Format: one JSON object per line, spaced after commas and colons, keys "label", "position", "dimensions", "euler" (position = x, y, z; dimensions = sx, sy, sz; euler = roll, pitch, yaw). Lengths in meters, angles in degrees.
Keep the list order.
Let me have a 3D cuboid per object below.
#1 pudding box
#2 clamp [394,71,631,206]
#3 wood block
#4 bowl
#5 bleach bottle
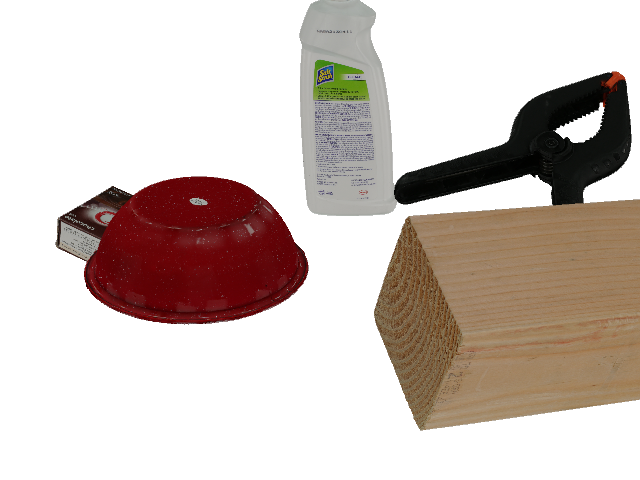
{"label": "pudding box", "position": [-0.181, -0.003, 1.021], "dimensions": [0.114, 0.039, 0.089], "euler": [21, 29, 17]}
{"label": "clamp", "position": [0.184, -0.056, 0.830], "dimensions": [0.209, 0.036, 0.165], "euler": [-38, 57, -21]}
{"label": "wood block", "position": [0.148, 0.040, 0.629], "dimensions": [0.205, 0.091, 0.090], "euler": [-5, -43, -19]}
{"label": "bowl", "position": [-0.088, -0.003, 0.762], "dimensions": [0.162, 0.055, 0.162], "euler": [1, 26, -1]}
{"label": "bleach bottle", "position": [0.030, -0.148, 1.100], "dimensions": [0.102, 0.251, 0.068], "euler": [-1, 31, 0]}
